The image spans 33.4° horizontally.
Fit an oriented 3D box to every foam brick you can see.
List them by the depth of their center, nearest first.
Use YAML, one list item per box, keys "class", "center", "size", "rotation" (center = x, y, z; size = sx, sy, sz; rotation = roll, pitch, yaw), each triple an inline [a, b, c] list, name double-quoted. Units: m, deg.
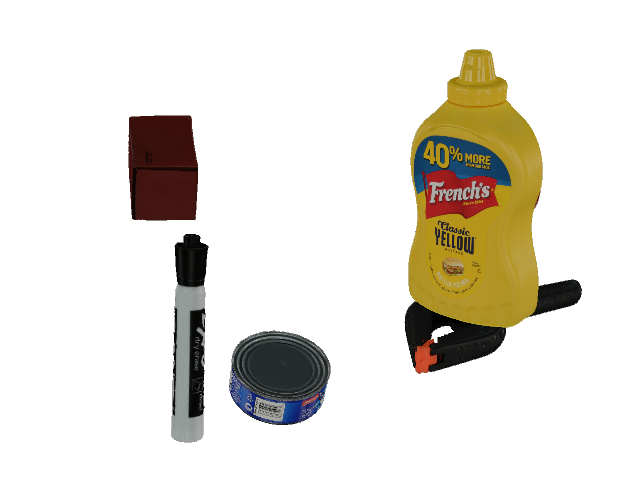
- class: "foam brick"
  center: [-0.128, -0.060, 0.862]
  size: [0.053, 0.051, 0.078]
  rotation: [-1, 38, -11]

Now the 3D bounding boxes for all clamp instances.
- class: "clamp"
  center: [0.134, 0.063, 1.024]
  size: [0.165, 0.036, 0.209]
  rotation: [19, 32, 33]

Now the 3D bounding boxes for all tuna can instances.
- class: "tuna can"
  center: [-0.036, 0.119, 0.924]
  size: [0.086, 0.034, 0.086]
  rotation: [7, 36, -5]

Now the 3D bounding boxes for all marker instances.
- class: "marker"
  center: [-0.075, 0.056, 0.613]
  size: [0.020, 0.121, 0.020]
  rotation: [3, 12, -1]

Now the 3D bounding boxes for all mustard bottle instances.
- class: "mustard bottle"
  center: [0.109, -0.039, 0.755]
  size: [0.096, 0.192, 0.058]
  rotation: [17, 28, 38]

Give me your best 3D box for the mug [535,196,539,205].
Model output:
- class: "mug"
  center: [0.199, -0.048, 1.201]
  size: [0.117, 0.081, 0.093]
  rotation: [-9, 19, -31]
